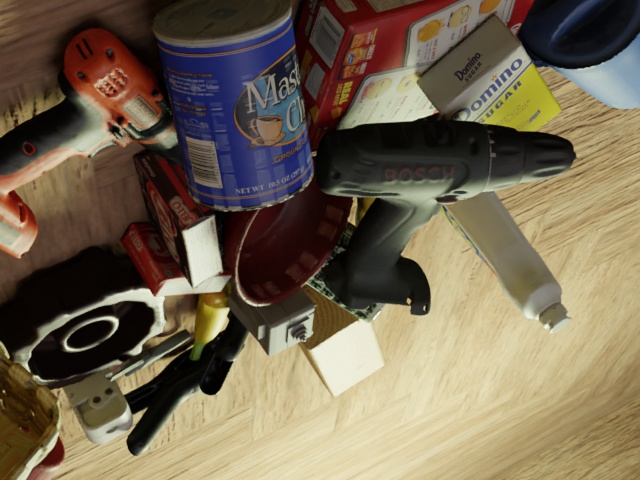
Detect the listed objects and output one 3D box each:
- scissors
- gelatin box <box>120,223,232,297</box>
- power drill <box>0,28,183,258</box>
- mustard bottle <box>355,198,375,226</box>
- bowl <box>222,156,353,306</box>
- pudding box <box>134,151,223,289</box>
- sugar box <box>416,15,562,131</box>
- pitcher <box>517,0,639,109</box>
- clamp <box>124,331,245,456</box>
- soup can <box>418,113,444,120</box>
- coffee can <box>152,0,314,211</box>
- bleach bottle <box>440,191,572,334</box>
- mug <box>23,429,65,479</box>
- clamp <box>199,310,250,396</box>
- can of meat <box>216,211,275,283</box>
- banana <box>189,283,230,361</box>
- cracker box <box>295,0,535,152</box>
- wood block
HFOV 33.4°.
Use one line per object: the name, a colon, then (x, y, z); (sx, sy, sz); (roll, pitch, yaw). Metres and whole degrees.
scissors: (-0.207, 0.140, 1.169); (0.096, 0.016, 0.201); (-33, 179, 24)
gelatin box: (-0.139, 0.017, 1.041); (0.089, 0.073, 0.030); (-2, 139, -47)
power drill: (-0.194, -0.067, 0.848); (0.187, 0.057, 0.184); (-38, 151, 3)
mustard bottle: (0.064, -0.045, 1.145); (0.058, 0.096, 0.191); (-3, 153, 2)
bowl: (-0.040, -0.020, 1.003); (0.161, 0.055, 0.162); (-37, 146, -31)
pudding box: (-0.127, -0.021, 0.968); (0.039, 0.090, 0.113); (-28, 155, -13)
sugar box: (0.162, -0.134, 0.997); (0.093, 0.048, 0.176); (-40, 158, 12)
pitcher: (0.284, -0.209, 1.092); (0.145, 0.149, 0.242); (-56, 153, 10)
clamp: (-0.180, 0.174, 1.263); (0.209, 0.036, 0.165); (-40, -159, -31)
soup can: (0.142, -0.127, 1.120); (0.102, 0.068, 0.069); (-1, 140, -49)
coffee can: (-0.063, -0.107, 0.811); (0.102, 0.103, 0.140); (-23, 124, -22)
bleach bottle: (0.189, -0.007, 1.173); (0.068, 0.251, 0.102); (-35, 155, 2)
mug: (-0.351, 0.245, 1.197); (0.117, 0.093, 0.082); (34, 109, -24)
clamp: (-0.081, 0.081, 1.153); (0.171, 0.039, 0.120); (-67, -171, -22)
can of meat: (-0.067, -0.006, 1.105); (0.101, 0.057, 0.084); (-2, 139, -47)
banana: (-0.117, 0.073, 1.172); (0.037, 0.069, 0.198); (9, 154, -5)
cracker box: (0.076, -0.177, 0.951); (0.213, 0.072, 0.164); (-21, 154, -27)
wood block: (0.017, 0.119, 1.386); (0.090, 0.090, 0.206); (-32, 155, -6)
